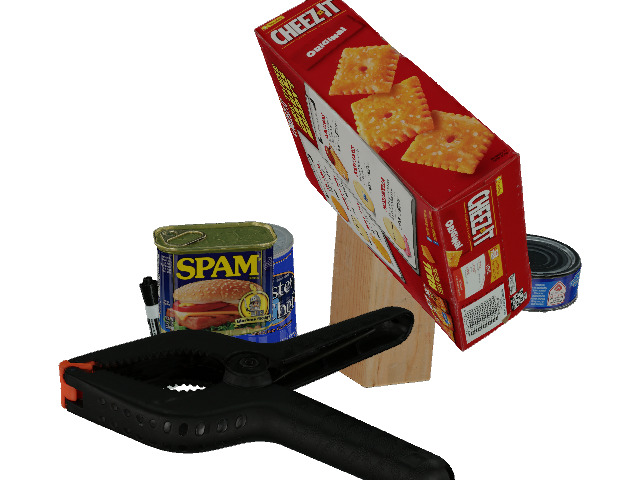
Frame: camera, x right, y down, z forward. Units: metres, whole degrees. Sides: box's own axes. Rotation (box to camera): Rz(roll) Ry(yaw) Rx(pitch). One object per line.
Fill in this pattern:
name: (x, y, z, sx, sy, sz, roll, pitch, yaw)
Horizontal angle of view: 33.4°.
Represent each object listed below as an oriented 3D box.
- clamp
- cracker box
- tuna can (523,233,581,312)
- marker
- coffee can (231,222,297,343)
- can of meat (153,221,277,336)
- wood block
clamp: (-0.034, 0.077, 0.589, 0.210, 0.036, 0.164, 5, 25, 2)
cracker box: (0.053, -0.051, 0.735, 0.072, 0.214, 0.164, -32, -38, -10)
tuna can: (0.177, 0.026, 0.904, 0.086, 0.034, 0.086, 2, 25, -1)
marker: (-0.167, 0.095, 1.103, 0.020, 0.121, 0.020, -9, 15, 2)
coffee can: (-0.082, 0.062, 1.336, 0.103, 0.140, 0.103, -2, 25, 1)
can of meat: (-0.089, 0.034, 0.904, 0.102, 0.084, 0.057, -3, 21, -12)
wood block: (0.071, 0.048, 1.187, 0.090, 0.206, 0.091, -3, 14, -29)
